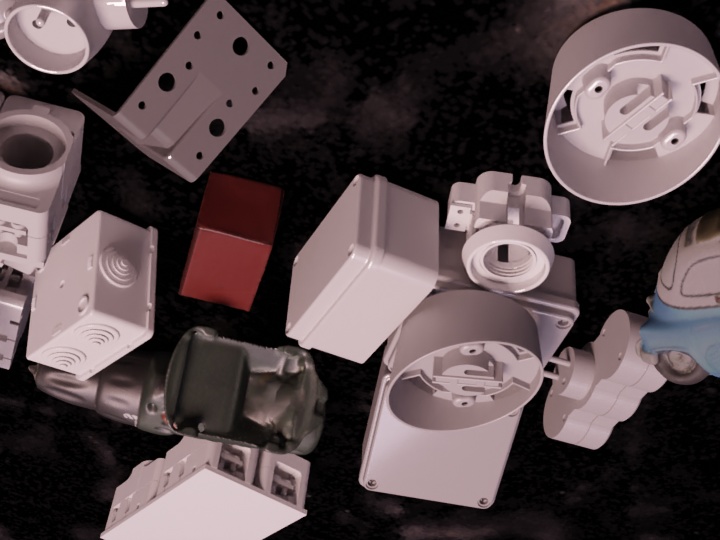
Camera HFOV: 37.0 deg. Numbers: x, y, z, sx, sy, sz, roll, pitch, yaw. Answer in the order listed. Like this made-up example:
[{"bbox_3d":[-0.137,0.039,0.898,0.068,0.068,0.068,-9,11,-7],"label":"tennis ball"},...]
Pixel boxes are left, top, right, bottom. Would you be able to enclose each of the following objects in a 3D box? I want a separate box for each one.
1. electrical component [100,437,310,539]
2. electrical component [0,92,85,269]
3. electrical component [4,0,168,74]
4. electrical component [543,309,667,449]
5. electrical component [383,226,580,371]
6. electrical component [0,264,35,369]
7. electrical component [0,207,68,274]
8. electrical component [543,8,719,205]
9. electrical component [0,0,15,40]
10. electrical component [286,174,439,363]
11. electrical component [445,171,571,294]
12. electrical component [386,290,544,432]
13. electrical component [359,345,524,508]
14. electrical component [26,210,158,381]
[{"bbox_3d":[-0.142,0.209,0.990,0.105,0.060,0.186,31,134,-25],"label":"electrical component"},{"bbox_3d":[-0.255,-0.070,0.658,0.150,0.089,0.061,14,139,-8],"label":"electrical component"},{"bbox_3d":[-0.137,-0.144,0.564,0.079,0.077,0.043,-1,139,9],"label":"electrical component"},{"bbox_3d":[0.167,0.079,0.799,0.074,0.052,0.138,16,139,-10],"label":"electrical component"},{"bbox_3d":[0.083,0.032,0.753,0.109,0.056,0.108,13,139,-7],"label":"electrical component"},{"bbox_3d":[-0.278,0.026,0.804,0.056,0.050,0.089,18,139,-12],"label":"electrical component"},{"bbox_3d":[-0.252,-0.025,0.722,0.083,0.075,0.047,28,135,-23],"label":"electrical component"},{"bbox_3d":[0.151,-0.091,0.594,0.099,0.064,0.099,4,140,3],"label":"electrical component"},{"bbox_3d":[-0.205,-0.159,0.584,0.048,0.048,0.062,-11,127,20],"label":"electrical component"},{"bbox_3d":[0.000,0.000,0.712,0.057,0.078,0.113,20,138,-19],"label":"electrical component"},{"bbox_3d":[0.095,-0.022,0.688,0.078,0.057,0.058,8,140,-1],"label":"electrical component"},{"bbox_3d":[0.068,0.061,0.693,0.099,0.064,0.099,4,139,4],"label":"electrical component"},{"bbox_3d":[0.062,0.122,0.838,0.109,0.056,0.108,10,118,-4],"label":"electrical component"},{"bbox_3d":[-0.187,0.017,0.745,0.048,0.099,0.100,25,138,-38],"label":"electrical component"}]
